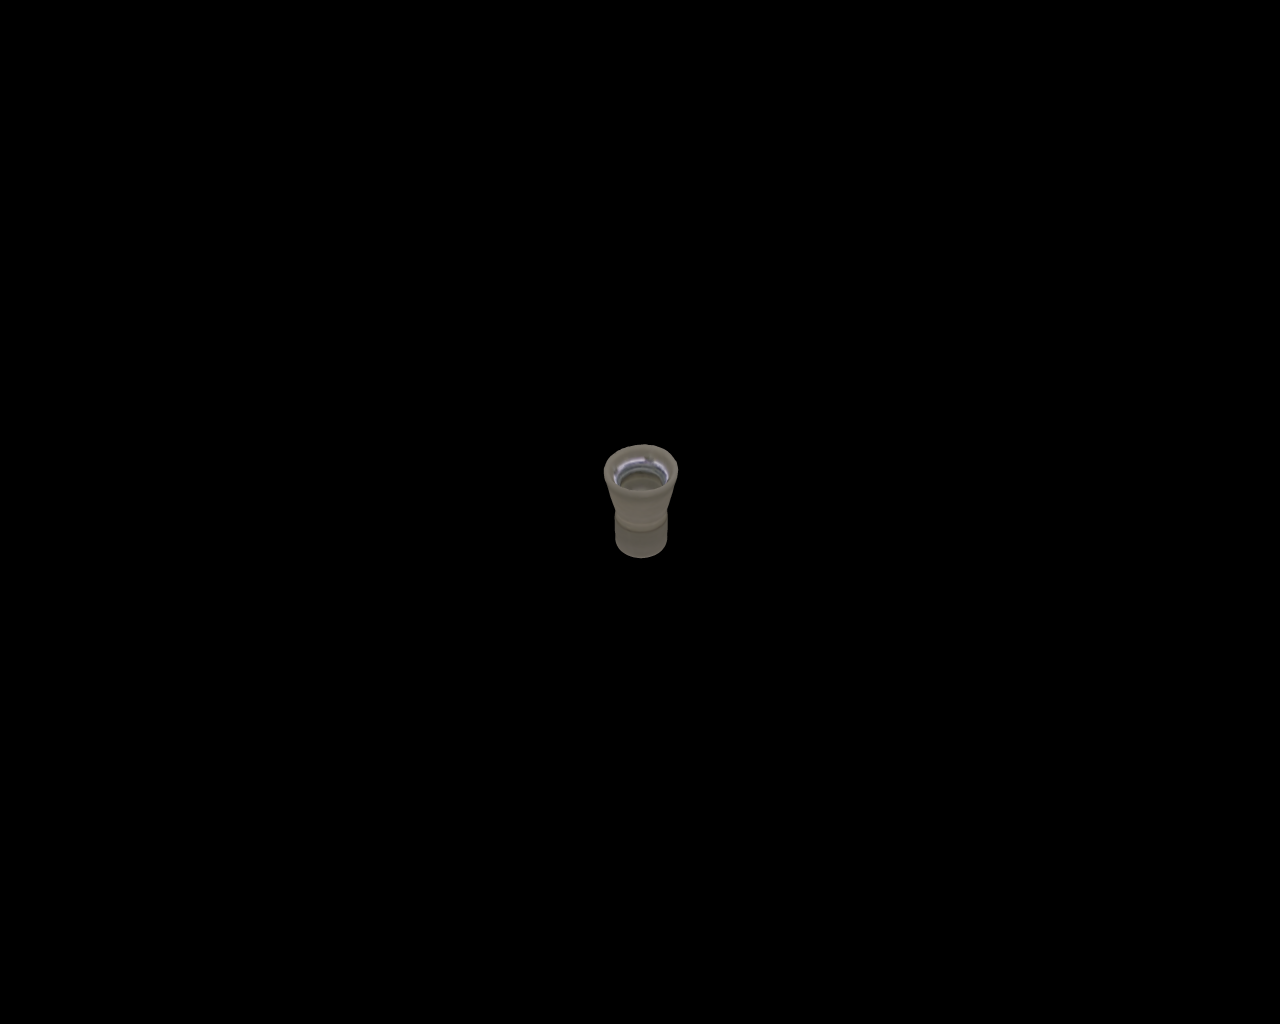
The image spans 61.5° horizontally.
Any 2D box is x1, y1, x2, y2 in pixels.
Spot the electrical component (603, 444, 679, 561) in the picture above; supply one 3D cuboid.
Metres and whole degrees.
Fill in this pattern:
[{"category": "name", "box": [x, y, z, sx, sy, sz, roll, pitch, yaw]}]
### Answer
[{"category": "electrical component", "box": [0.001, -0.003, 0.650, 0.044, 0.065, 0.044, 0, 43, 0]}]
